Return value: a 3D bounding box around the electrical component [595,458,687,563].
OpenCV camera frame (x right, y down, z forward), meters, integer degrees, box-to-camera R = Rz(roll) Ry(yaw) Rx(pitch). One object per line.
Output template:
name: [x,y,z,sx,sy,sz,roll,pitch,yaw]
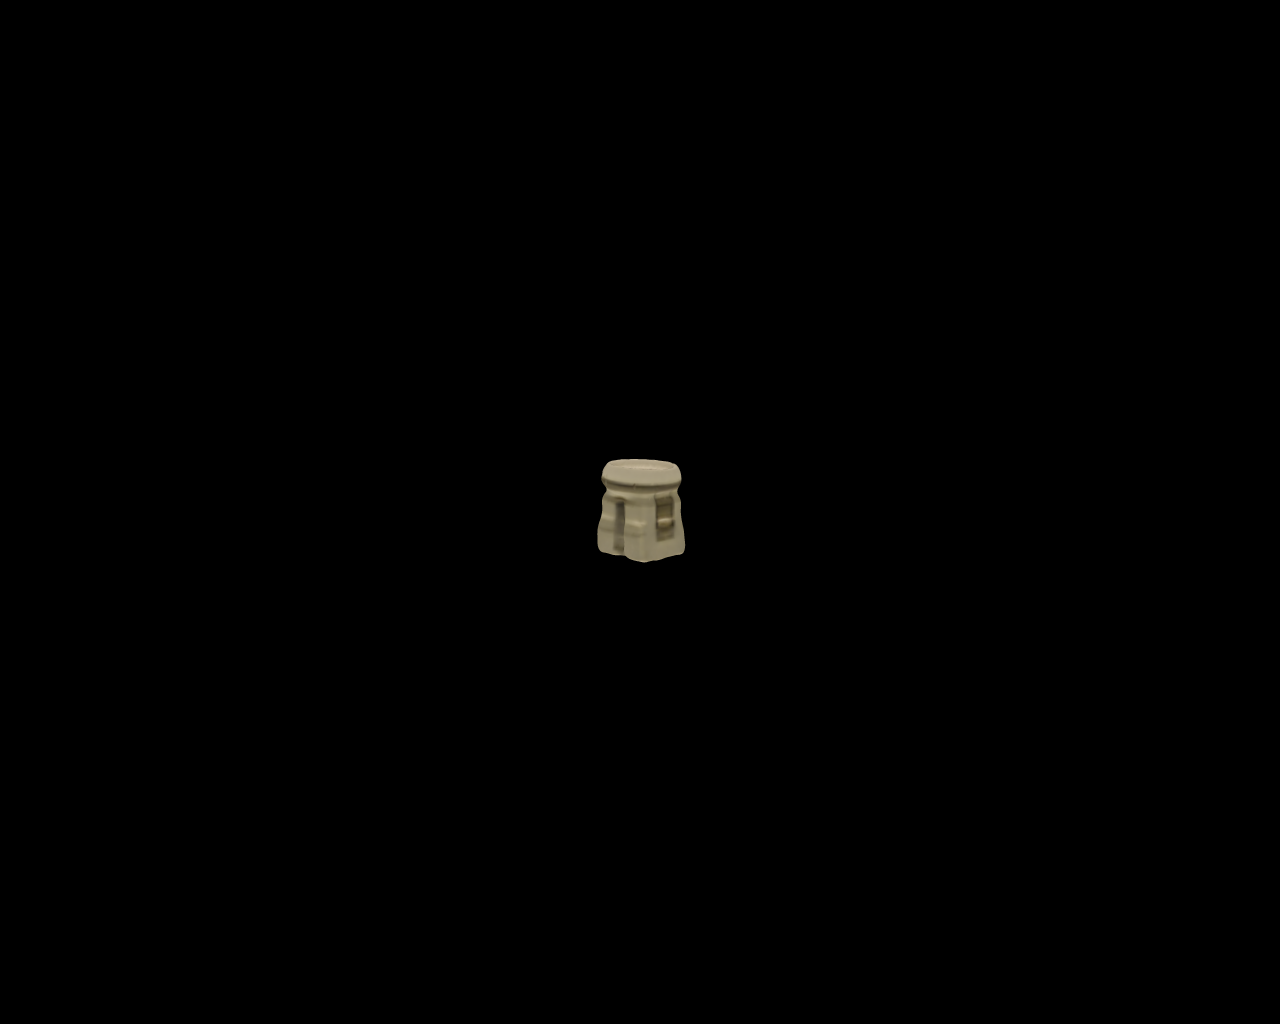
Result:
electrical component: [0.001,-0.003,0.650,0.048,0.055,0.066,-10,15,-42]
